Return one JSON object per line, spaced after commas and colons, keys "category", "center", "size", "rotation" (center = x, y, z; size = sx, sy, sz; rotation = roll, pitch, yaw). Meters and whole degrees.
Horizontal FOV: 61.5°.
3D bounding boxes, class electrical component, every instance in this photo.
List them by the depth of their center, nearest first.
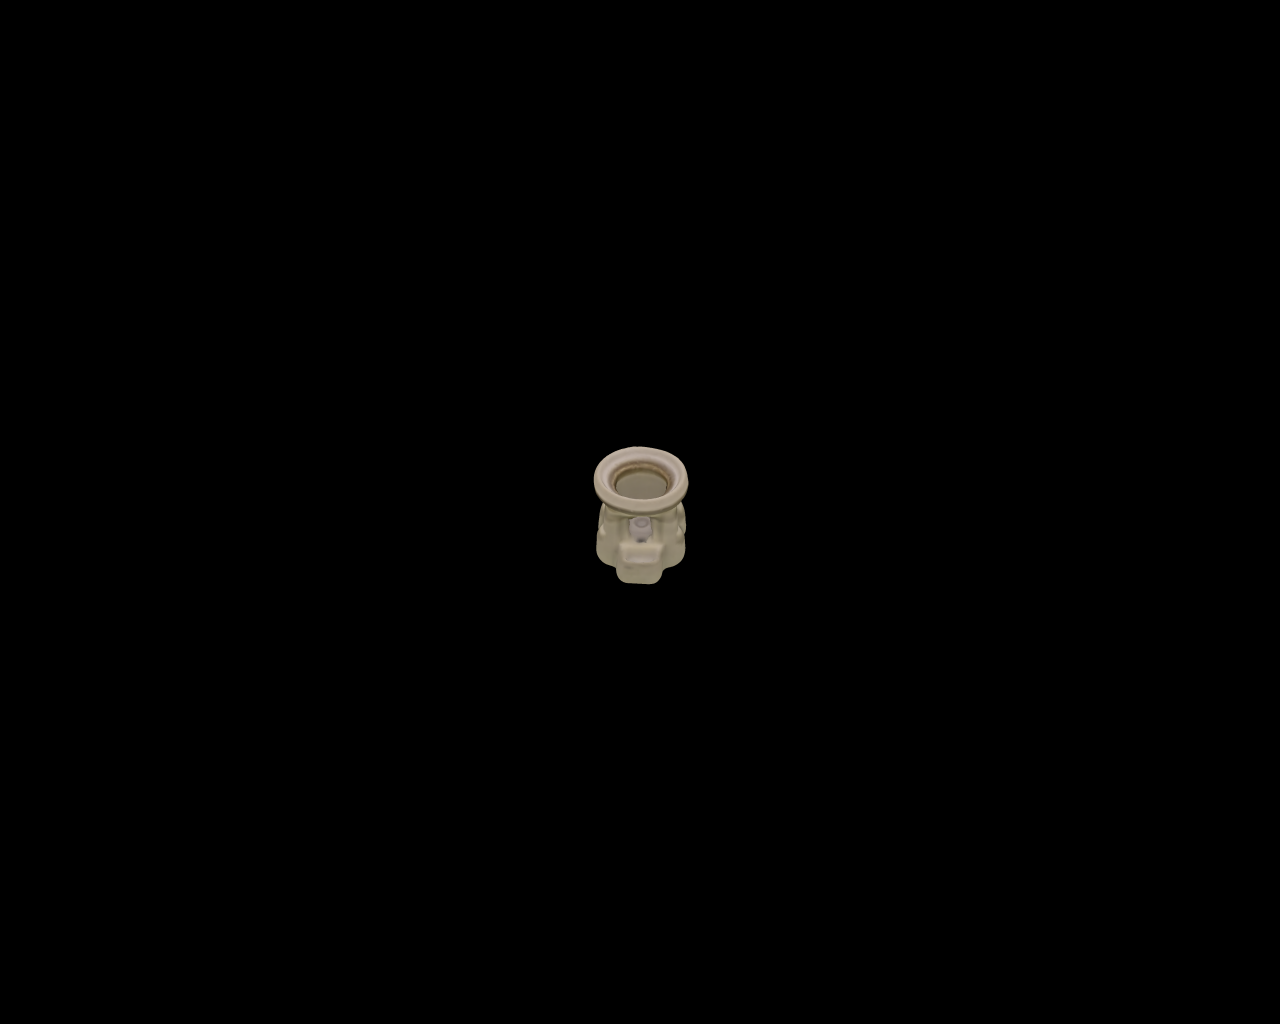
{"category": "electrical component", "center": [0.001, -0.003, 0.650], "size": [0.058, 0.056, 0.078], "rotation": [2, 40, 2]}
